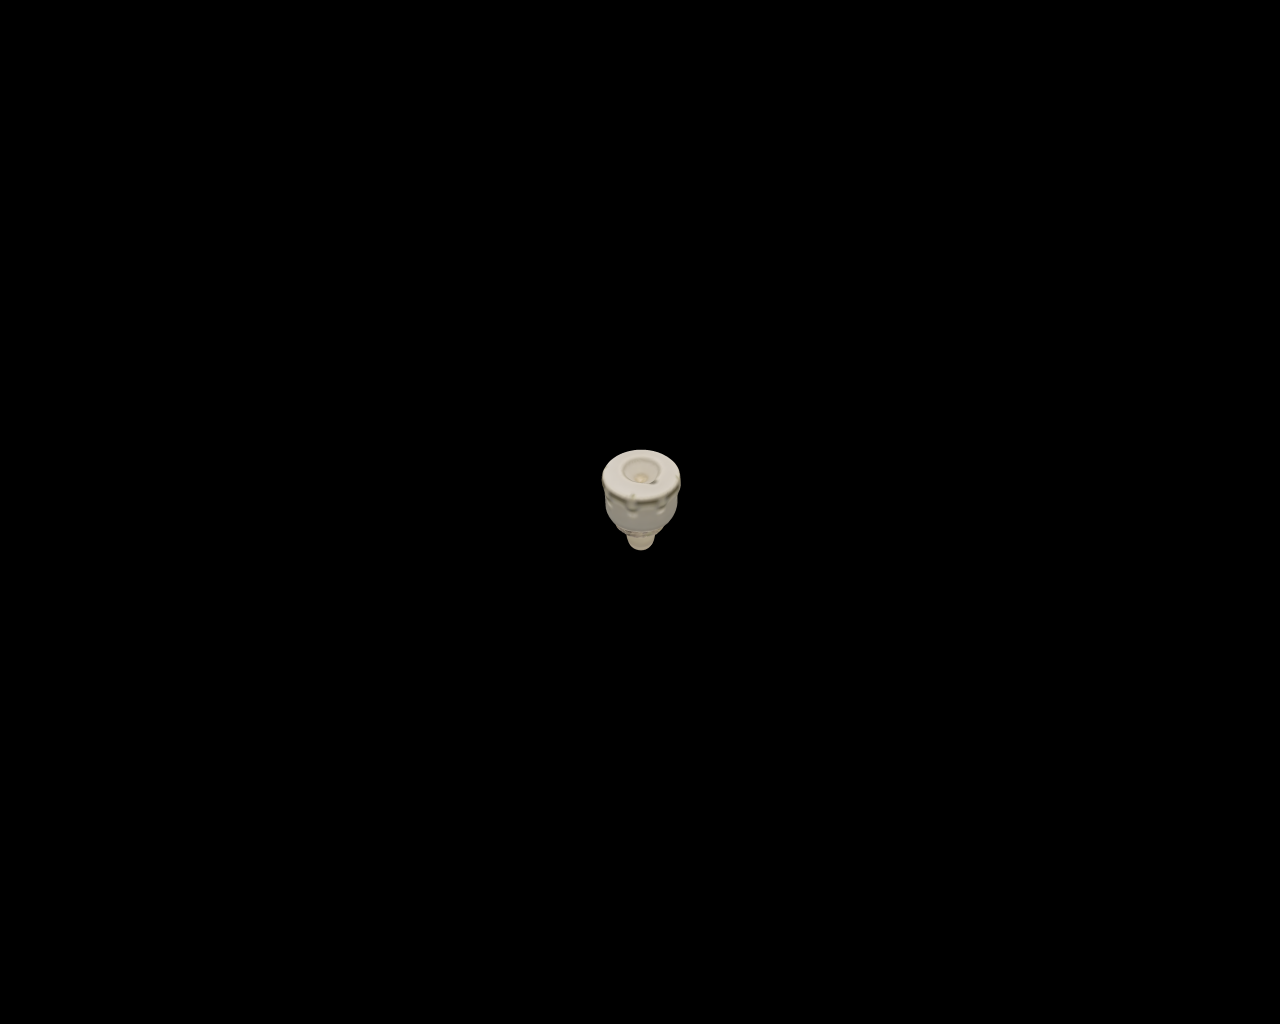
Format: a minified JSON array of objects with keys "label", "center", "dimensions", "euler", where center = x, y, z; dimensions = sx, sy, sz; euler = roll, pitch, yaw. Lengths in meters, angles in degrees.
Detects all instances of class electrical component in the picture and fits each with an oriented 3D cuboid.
[{"label":"electrical component","center":[0.001,-0.003,0.650],"dimensions":[0.048,0.062,0.048],"euler":[0,41,0]}]
